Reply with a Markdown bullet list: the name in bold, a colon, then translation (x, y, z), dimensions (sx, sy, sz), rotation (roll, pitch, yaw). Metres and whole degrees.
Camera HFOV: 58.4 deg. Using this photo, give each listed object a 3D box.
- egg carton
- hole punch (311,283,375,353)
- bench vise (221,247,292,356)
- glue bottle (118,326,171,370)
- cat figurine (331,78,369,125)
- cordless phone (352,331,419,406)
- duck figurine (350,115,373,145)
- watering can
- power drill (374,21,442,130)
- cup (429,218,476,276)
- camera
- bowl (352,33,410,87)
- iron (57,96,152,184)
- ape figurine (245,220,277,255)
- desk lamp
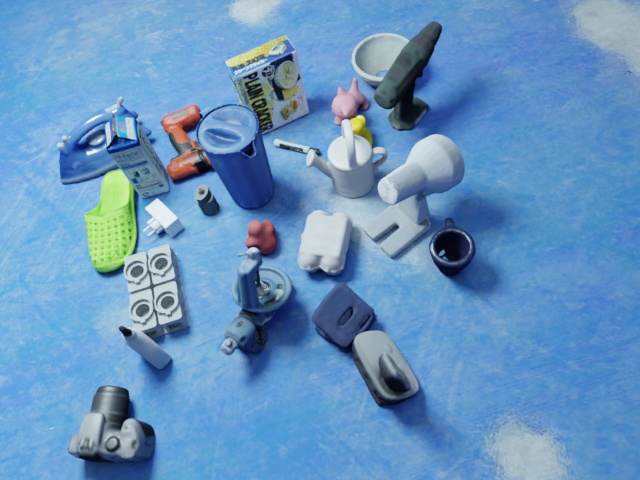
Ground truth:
- **egg carton**: translation (0.011, 0.004, 1.250), dimensions (0.107, 0.069, 0.150), rotation (6, 62, 11)
- **hole punch**: translation (0.050, 0.155, 1.149), dimensions (0.101, 0.091, 0.109), rotation (32, 70, 22)
- **bench vise**: translation (-0.125, 0.121, 1.117), dimensions (0.121, 0.220, 0.207), rotation (5, 62, 11)
- **glue bottle**: translation (-0.356, 0.203, 1.131), dimensions (0.078, 0.173, 0.037), rotation (29, 69, 21)
- **cat figurine**: translation (0.069, -0.338, 1.403), dimensions (0.067, 0.118, 0.128), rotation (17, 65, 17)
- **cordless phone**: translation (0.117, 0.219, 1.051), dimensions (0.094, 0.185, 0.147), rotation (-30, 61, -9)
- **duck figurine**: translation (0.086, -0.250, 1.370), dimensions (0.077, 0.086, 0.104), rotation (15, 64, 15)
- **watering can**: translation (0.060, -0.183, 1.275), dimensions (0.173, 0.194, 0.100), rotation (-27, 61, -7)
- **power drill**: translation (0.211, -0.370, 1.349), dimensions (0.075, 0.209, 0.230), rotation (31, 69, 22)
- **cup**: translation (0.270, 0.022, 1.190), dimensions (0.091, 0.095, 0.117), rotation (-4, 61, 6)
- **camera**: translation (-0.397, 0.351, 1.096), dimensions (0.143, 0.101, 0.137), rotation (-2, 61, 7)
- **bowl**: translation (0.166, -0.449, 1.475), dimensions (0.167, 0.075, 0.167), rotation (-3, 61, 6)
- **iron**: translation (-0.562, -0.250, 1.426), dimensions (0.258, 0.142, 0.118), rotation (-36, 63, -12)
- **ape figurine**: translation (-0.133, -0.013, 1.266), dimensions (0.078, 0.092, 0.076), rotation (-30, 62, -9)
- **desk lamp**: translation (0.194, -0.095, 1.197), dimensions (0.203, 0.214, 0.117), rotation (-39, 63, -13)
